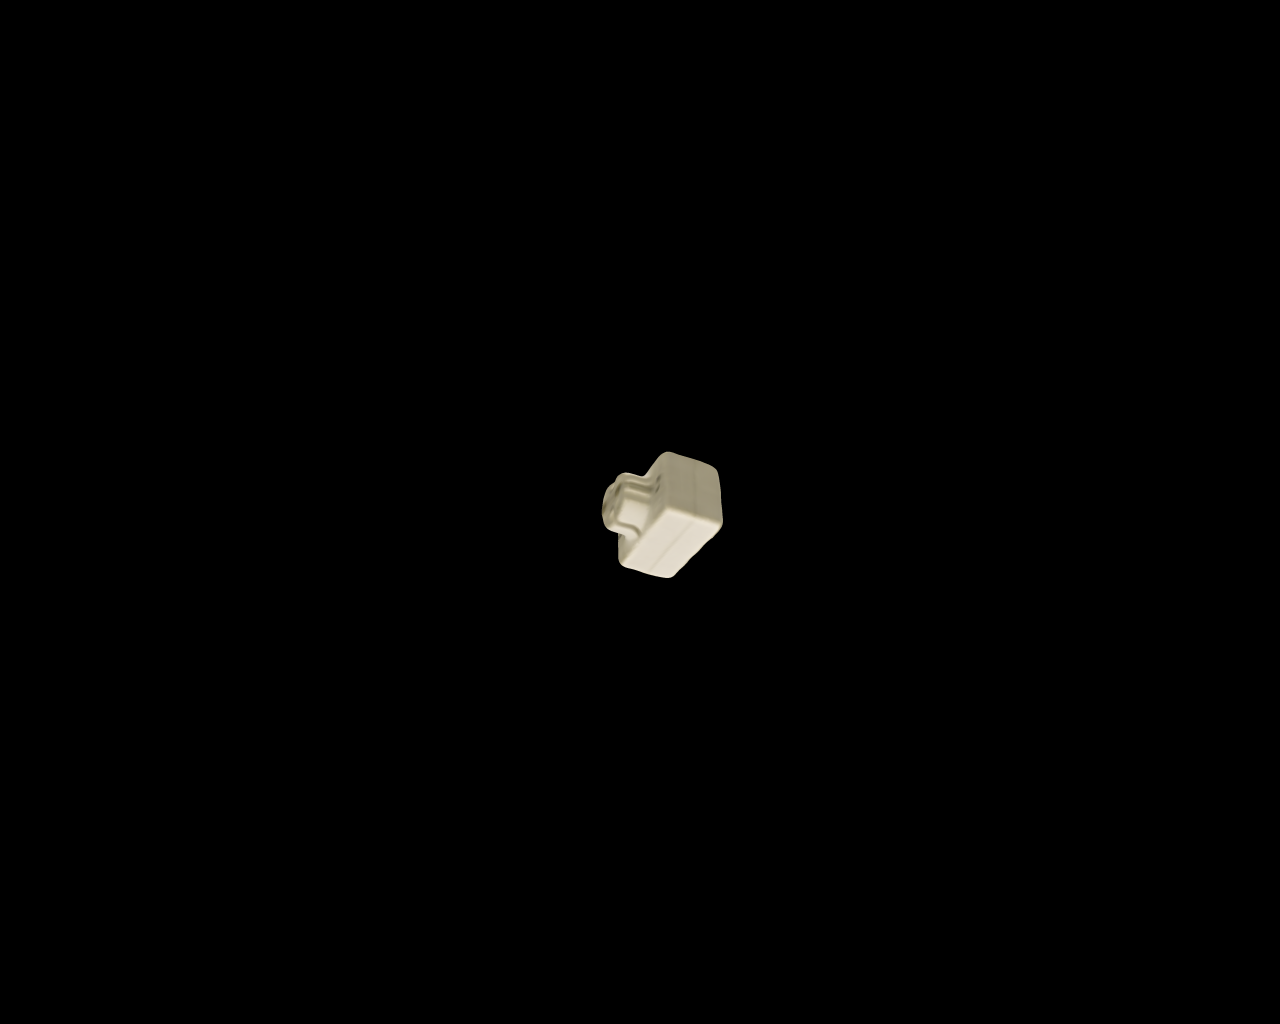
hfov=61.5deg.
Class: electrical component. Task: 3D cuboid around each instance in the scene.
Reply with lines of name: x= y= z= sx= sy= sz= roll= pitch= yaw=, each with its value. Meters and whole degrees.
electrical component: x=0.001 y=-0.003 z=0.650 sx=0.077 sy=0.047 sz=0.065 roll=17 pitch=-41 yaw=-21
